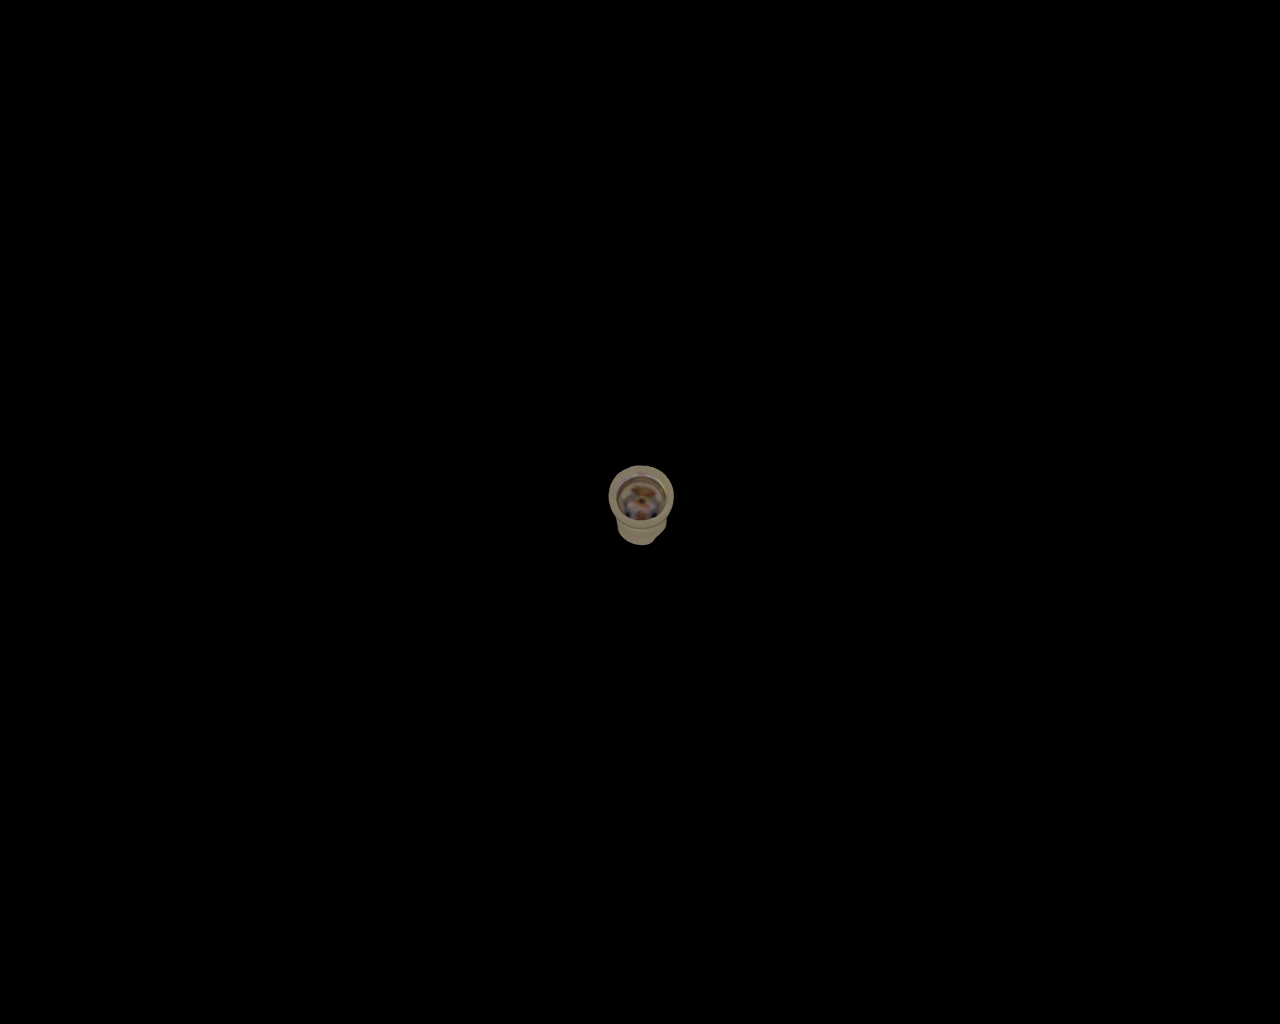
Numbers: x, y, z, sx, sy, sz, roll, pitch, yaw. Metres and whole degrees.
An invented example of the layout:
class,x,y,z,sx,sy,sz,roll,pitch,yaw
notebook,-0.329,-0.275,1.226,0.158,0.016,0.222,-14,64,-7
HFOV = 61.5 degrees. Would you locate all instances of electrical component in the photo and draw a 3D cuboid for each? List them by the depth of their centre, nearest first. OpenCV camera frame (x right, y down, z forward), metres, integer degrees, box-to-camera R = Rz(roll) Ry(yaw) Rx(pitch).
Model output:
class,x,y,z,sx,sy,sz,roll,pitch,yaw
electrical component,0.001,-0.003,0.650,0.040,0.040,0.046,0,-24,0
